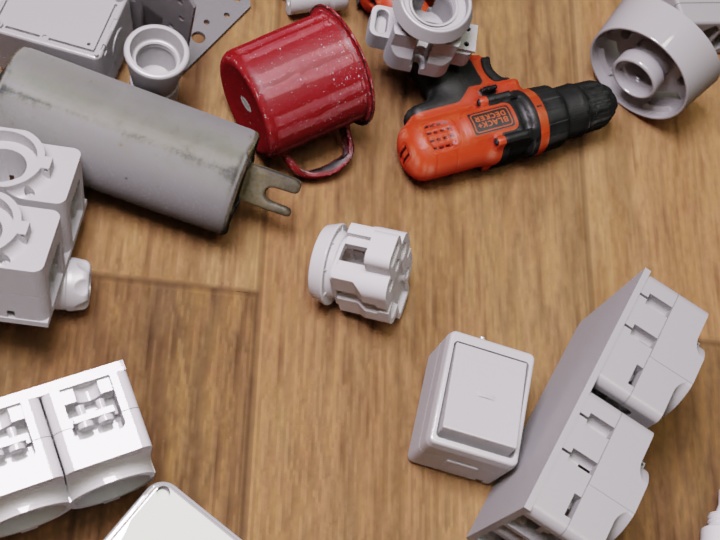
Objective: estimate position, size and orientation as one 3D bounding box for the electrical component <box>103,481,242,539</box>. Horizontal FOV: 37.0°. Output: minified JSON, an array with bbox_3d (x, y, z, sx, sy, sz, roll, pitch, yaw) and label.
[{"bbox_3d":[-0.124,0.190,0.625,0.078,0.057,0.113,38,63,4],"label":"electrical component"}]

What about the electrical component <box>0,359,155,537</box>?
[{"bbox_3d":[-0.201,0.115,0.620,0.150,0.089,0.061,-17,72,-20],"label":"electrical component"}]

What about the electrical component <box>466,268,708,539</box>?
[{"bbox_3d":[0.154,0.104,0.706,0.060,0.105,0.186,33,63,1],"label":"electrical component"}]

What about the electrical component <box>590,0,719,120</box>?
[{"bbox_3d":[0.235,-0.170,0.854,0.099,0.099,0.064,42,70,6],"label":"electrical component"}]

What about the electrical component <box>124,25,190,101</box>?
[{"bbox_3d":[-0.145,-0.136,0.758,0.044,0.065,0.044,5,66,-11],"label":"electrical component"}]

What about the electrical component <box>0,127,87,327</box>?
[{"bbox_3d":[-0.274,-0.037,0.658,0.186,0.060,0.105,8,49,-4],"label":"electrical component"}]

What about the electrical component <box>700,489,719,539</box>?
[{"bbox_3d":[0.251,0.180,0.738,0.035,0.035,0.061,16,62,-7],"label":"electrical component"}]

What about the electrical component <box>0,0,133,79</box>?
[{"bbox_3d":[-0.216,-0.168,0.761,0.096,0.061,0.061,16,64,1],"label":"electrical component"}]

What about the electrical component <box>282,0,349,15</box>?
[{"bbox_3d":[-0.036,-0.219,0.837,0.046,0.040,0.040,-13,71,-12],"label":"electrical component"}]

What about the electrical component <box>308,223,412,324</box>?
[{"bbox_3d":[0.000,0.000,0.734,0.057,0.078,0.058,12,62,15],"label":"electrical component"}]

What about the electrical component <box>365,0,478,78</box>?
[{"bbox_3d":[0.048,-0.178,0.770,0.078,0.057,0.058,11,70,-7],"label":"electrical component"}]

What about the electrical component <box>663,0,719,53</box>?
[{"bbox_3d":[0.283,-0.229,0.917,0.066,0.047,0.076,-5,68,-16],"label":"electrical component"}]

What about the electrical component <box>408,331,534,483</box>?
[{"bbox_3d":[0.077,0.085,0.720,0.062,0.061,0.096,17,64,-6],"label":"electrical component"}]

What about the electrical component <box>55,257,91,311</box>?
[{"bbox_3d":[-0.207,0.008,0.697,0.061,0.035,0.035,3,66,-10],"label":"electrical component"}]
